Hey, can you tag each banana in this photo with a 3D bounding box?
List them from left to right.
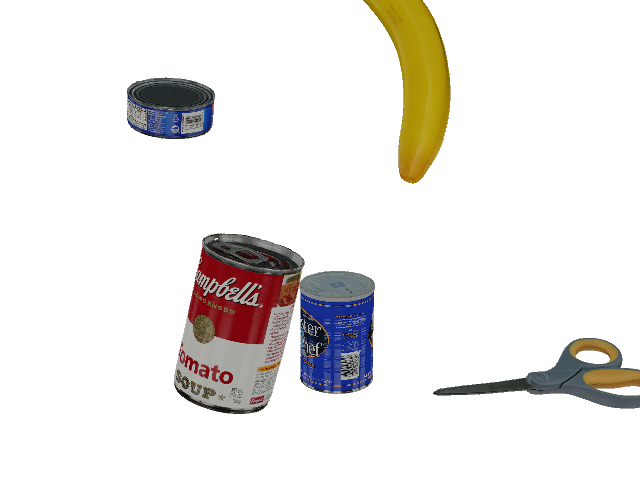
[{"bbox_3d":[0.067,-0.142,0.852,0.070,0.198,0.037,-22,-19,10],"label":"banana"}]

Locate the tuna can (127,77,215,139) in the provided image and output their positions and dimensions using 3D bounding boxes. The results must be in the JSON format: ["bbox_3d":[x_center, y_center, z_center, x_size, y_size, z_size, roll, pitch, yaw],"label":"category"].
[{"bbox_3d":[-0.147,-0.130,1.048,0.086,0.034,0.086,5,27,-3],"label":"tuna can"}]

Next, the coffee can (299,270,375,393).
[{"bbox_3d":[0.023,0.124,1.461,0.103,0.140,0.103,0,18,0],"label":"coffee can"}]

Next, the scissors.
[{"bbox_3d":[0.188,0.110,0.911,0.201,0.016,0.096,5,29,-6],"label":"scissors"}]

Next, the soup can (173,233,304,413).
[{"bbox_3d":[-0.055,0.054,0.704,0.068,0.102,0.068,13,15,-4],"label":"soup can"}]
